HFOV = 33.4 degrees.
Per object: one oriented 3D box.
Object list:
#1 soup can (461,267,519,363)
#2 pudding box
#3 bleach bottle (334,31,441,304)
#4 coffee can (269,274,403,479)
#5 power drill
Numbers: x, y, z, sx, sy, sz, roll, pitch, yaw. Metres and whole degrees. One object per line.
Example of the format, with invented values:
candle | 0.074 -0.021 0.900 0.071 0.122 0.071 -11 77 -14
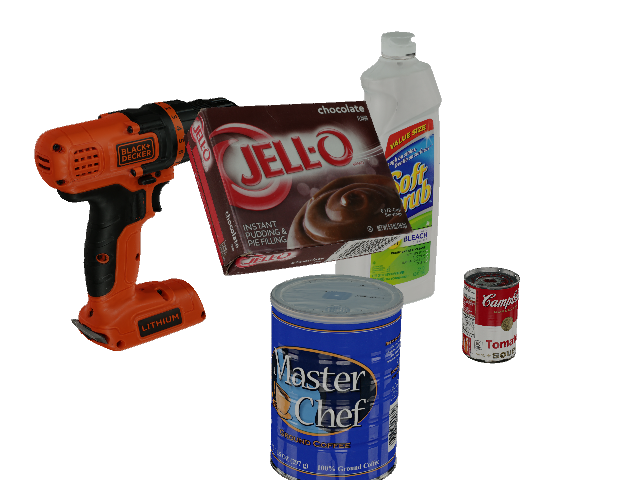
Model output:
soup can | 0.209 0.092 1.319 0.068 0.102 0.068 -1 19 0
pudding box | -0.013 -0.032 0.613 0.113 0.090 0.039 -7 -21 -33
bleach bottle | 0.061 -0.064 0.986 0.102 0.251 0.068 -10 23 -24
coffee can | 0.011 0.108 0.837 0.103 0.140 0.103 1 15 0
power drill | -0.136 -0.018 0.860 0.184 0.188 0.057 -18 26 -37
